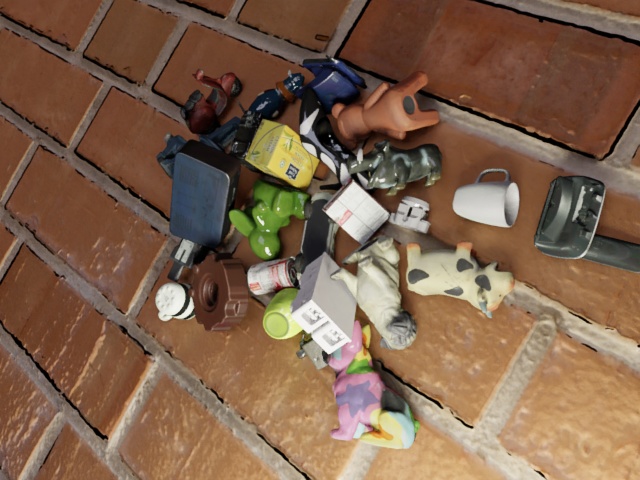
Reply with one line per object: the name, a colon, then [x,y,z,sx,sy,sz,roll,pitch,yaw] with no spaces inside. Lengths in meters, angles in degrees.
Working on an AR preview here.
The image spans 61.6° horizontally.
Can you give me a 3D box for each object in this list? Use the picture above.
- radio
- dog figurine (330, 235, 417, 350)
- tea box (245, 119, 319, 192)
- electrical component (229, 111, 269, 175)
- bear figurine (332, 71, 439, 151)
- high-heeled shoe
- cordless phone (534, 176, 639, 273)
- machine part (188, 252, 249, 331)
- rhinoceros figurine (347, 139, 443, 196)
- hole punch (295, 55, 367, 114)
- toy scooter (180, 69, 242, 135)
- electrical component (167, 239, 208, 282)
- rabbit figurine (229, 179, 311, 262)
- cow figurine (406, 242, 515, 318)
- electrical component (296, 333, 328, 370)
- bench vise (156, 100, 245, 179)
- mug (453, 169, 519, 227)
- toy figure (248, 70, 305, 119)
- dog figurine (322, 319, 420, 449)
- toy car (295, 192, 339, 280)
radio: [-0.258,-0.096,1.197,0.131,0.073,0.229,20,130,4]
dog figurine: [0.133,0.099,1.046,0.121,0.172,0.190,-25,103,50]
tea box: [-0.075,-0.178,1.159,0.068,0.169,0.098,21,88,29]
electrical component: [-0.137,-0.213,1.218,0.058,0.134,0.115,18,83,29]
bear figurine: [0.129,-0.263,1.131,0.196,0.132,0.120,-6,110,54]
high-heeled shoe: [0.043,-0.205,1.123,0.145,0.086,0.248,-6,103,28]
cordless phone: [0.476,-0.028,0.919,0.184,0.088,0.146,18,84,17]
machine part: [-0.226,0.115,1.187,0.179,0.056,0.179,-3,86,48]
rhinoceros figurine: [0.149,-0.148,1.062,0.190,0.073,0.112,-7,86,-1]
hole punch: [0.020,-0.337,1.182,0.116,0.142,0.092,10,79,41]
toy scooter: [-0.284,-0.350,1.325,0.075,0.135,0.184,44,99,26]
electrical component: [-0.317,0.045,1.286,0.075,0.047,0.119,19,86,29]
rabbit figurine: [-0.121,-0.040,1.179,0.159,0.121,0.170,19,100,22]
cow figurine: [0.254,0.071,0.985,0.195,0.085,0.127,1,74,25]
electrical component: [0.002,0.214,1.094,0.102,0.045,0.078,-39,92,14]
bench vise: [-0.264,-0.225,1.299,0.240,0.128,0.224,-43,51,-13]
mug: [0.307,-0.081,1.002,0.107,0.080,0.109,5,83,36]
toy figure: [-0.100,-0.342,1.278,0.154,0.064,0.058,-36,28,9]
dog figurine: [0.092,0.262,0.999,0.192,0.108,0.219,-1,76,24]
toy car: [-0.002,-0.003,1.145,0.074,0.056,0.201,6,81,20]
